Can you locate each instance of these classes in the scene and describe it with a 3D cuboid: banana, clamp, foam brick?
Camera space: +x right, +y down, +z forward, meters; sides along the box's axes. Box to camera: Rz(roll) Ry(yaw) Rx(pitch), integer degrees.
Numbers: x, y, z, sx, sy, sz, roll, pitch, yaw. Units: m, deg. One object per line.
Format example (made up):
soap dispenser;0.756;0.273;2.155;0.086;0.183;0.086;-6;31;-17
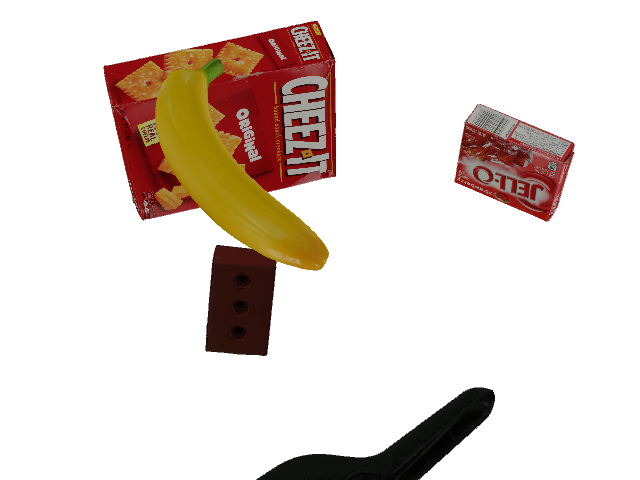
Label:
banana;-0.063;-0.053;0.693;0.069;0.198;0.037;-18;-34;-16
clamp;0.032;0.155;0.650;0.210;0.036;0.164;-7;30;2
foam brick;-0.065;0.049;0.884;0.053;0.078;0.051;5;14;-3

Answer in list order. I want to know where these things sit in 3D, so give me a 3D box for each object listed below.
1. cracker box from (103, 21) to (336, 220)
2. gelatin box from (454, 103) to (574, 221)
cracker box;-0.093;-0.114;1.060;0.213;0.072;0.164;-13;-39;-9
gelatin box;0.158;-0.063;0.878;0.089;0.030;0.073;26;-34;18
